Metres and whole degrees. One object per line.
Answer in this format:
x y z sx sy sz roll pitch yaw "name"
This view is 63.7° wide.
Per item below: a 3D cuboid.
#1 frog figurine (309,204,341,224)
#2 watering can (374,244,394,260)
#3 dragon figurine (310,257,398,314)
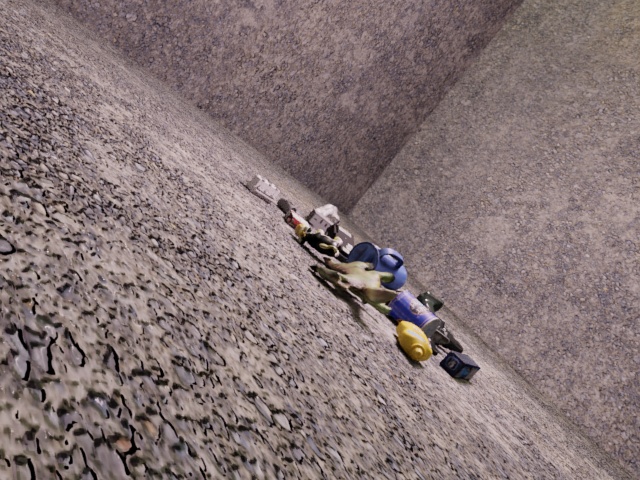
0.007 -0.123 2.453 0.158 0.124 0.137 24 -19 -35 "frog figurine"
0.277 0.098 2.456 0.228 0.104 0.344 43 7 34 "watering can"
0.074 0.100 1.474 0.413 0.122 0.240 23 -1 45 "dragon figurine"
